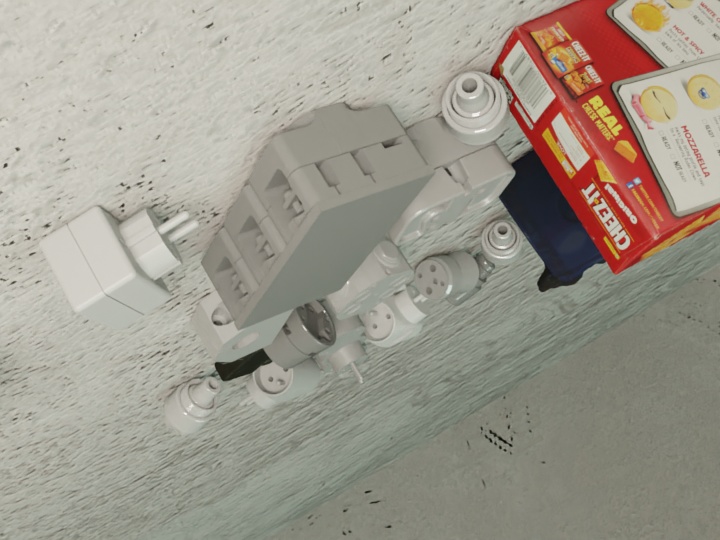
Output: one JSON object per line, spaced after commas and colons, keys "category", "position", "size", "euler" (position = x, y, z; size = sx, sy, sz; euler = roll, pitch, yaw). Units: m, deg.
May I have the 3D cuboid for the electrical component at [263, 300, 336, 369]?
{"category": "electrical component", "position": [-0.056, 0.054, 0.940], "size": [0.047, 0.055, 0.055], "euler": [-34, 166, 23]}

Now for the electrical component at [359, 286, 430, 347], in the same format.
{"category": "electrical component", "position": [0.046, 0.043, 1.131], "size": [0.079, 0.043, 0.077], "euler": [-38, 164, 21]}

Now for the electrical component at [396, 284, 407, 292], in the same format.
{"category": "electrical component", "position": [0.003, 0.011, 0.947], "size": [0.065, 0.044, 0.044], "euler": [-28, 166, 3]}

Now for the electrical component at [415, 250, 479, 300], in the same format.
{"category": "electrical component", "position": [0.088, 0.006, 1.090], "size": [0.055, 0.045, 0.045], "euler": [-13, 157, -50]}

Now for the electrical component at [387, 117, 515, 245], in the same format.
{"category": "electrical component", "position": [0.051, -0.066, 0.751], "size": [0.095, 0.059, 0.053], "euler": [-25, 164, -26]}

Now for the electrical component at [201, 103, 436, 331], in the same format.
{"category": "electrical component", "position": [-0.033, -0.034, 0.680], "size": [0.089, 0.061, 0.150], "euler": [-21, 162, -35]}

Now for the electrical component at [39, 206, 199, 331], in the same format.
{"category": "electrical component", "position": [-0.126, -0.009, 0.602], "size": [0.077, 0.047, 0.065], "euler": [-32, 165, 0]}

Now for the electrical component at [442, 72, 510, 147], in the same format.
{"category": "electrical component", "position": [0.074, -0.108, 0.695], "size": [0.043, 0.043, 0.062], "euler": [-33, 164, 3]}

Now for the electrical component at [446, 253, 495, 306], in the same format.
{"category": "electrical component", "position": [0.118, 0.006, 1.160], "size": [0.078, 0.040, 0.040], "euler": [-38, 164, 24]}

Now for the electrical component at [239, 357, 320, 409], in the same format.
{"category": "electrical component", "position": [-0.088, 0.115, 1.091], "size": [0.079, 0.044, 0.077], "euler": [-35, 165, 12]}

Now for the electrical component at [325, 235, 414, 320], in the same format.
{"category": "electrical component", "position": [0.000, 0.000, 0.880], "size": [0.080, 0.051, 0.080], "euler": [-30, 165, -9]}

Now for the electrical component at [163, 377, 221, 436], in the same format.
{"category": "electrical component", "position": [-0.150, 0.121, 0.987], "size": [0.043, 0.043, 0.062], "euler": [-13, 155, -51]}

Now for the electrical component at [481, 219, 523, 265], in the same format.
{"category": "electrical component", "position": [0.144, -0.031, 1.087], "size": [0.043, 0.043, 0.062], "euler": [-31, 164, -2]}

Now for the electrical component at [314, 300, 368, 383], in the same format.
{"category": "electrical component", "position": [-0.016, 0.078, 1.059], "size": [0.052, 0.073, 0.138], "euler": [-30, 165, -7]}
